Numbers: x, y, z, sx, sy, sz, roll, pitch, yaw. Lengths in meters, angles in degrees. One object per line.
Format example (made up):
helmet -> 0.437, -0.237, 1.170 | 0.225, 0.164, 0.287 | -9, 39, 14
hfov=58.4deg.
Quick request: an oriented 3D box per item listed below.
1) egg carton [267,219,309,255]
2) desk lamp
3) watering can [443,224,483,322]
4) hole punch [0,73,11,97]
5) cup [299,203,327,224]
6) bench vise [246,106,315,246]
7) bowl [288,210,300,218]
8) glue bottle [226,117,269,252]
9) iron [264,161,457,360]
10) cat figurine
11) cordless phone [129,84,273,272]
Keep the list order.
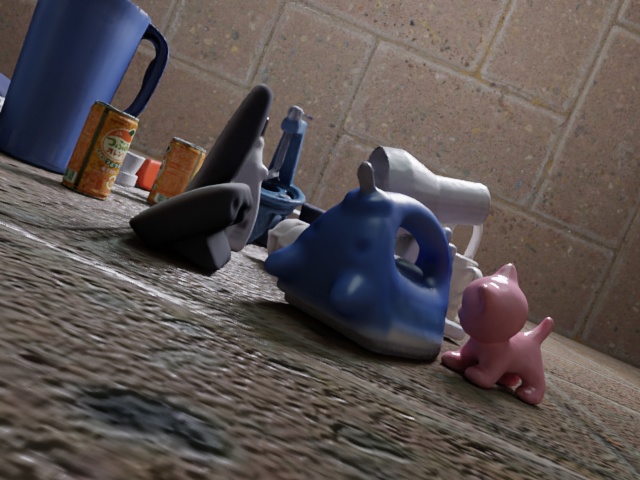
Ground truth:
egg carton -> 0.005, 0.025, 0.751 | 0.151, 0.069, 0.107 | 22, 3, -24
desk lamp -> 0.130, 0.000, 0.783 | 0.204, 0.213, 0.117 | 23, 3, -16
watering can -> 0.224, 0.039, 1.027 | 0.172, 0.194, 0.101 | 25, 3, 35
hole punch -> -0.514, -0.222, 0.945 | 0.101, 0.091, 0.108 | 23, 3, -4
cup -> 0.009, 0.003, 0.941 | 0.118, 0.095, 0.092 | 23, 3, 0
bench vise -> -0.078, -0.101, 0.909 | 0.122, 0.220, 0.207 | 23, 3, -10
bowl -> -0.098, -0.042, 1.136 | 0.167, 0.075, 0.167 | 23, 3, -1
glue bottle -> -0.101, -0.076, 0.722 | 0.078, 0.173, 0.037 | 22, 3, -35
iron -> 0.075, 0.027, 0.544 | 0.118, 0.141, 0.259 | 26, 3, 39
cat figurine -> 0.178, 0.084, 0.556 | 0.128, 0.118, 0.067 | 22, 3, -26
cordless phone -> -0.098, -0.072, 0.544 | 0.094, 0.185, 0.147 | 23, 3, -8
